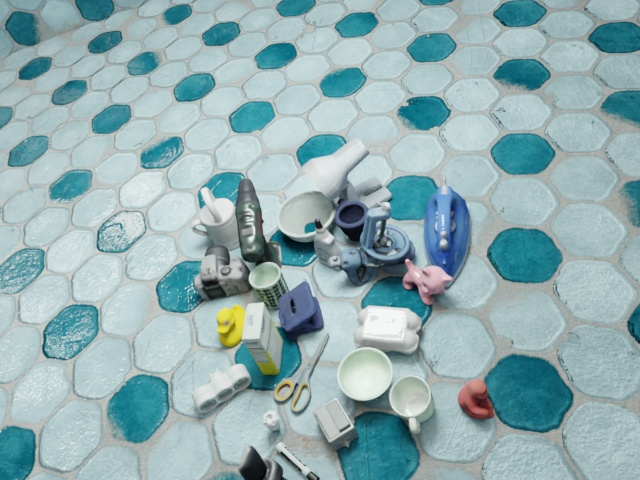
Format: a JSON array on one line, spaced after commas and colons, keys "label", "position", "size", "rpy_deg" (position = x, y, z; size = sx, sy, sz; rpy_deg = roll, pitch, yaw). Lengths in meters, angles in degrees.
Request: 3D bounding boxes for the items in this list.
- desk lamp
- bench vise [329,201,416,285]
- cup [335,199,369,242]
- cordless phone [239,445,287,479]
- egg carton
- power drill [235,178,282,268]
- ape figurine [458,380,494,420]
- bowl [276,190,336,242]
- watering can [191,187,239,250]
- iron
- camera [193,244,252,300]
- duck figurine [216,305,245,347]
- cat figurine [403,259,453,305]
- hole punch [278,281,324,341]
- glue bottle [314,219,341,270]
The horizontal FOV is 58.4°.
[{"label": "desk lamp", "position": [0.069, -0.163, 1.529], "size": [0.203, 0.214, 0.117], "rpy_deg": [-30, 50, -8]}, {"label": "bench vise", "position": [0.124, 0.014, 1.366], "size": [0.207, 0.220, 0.121], "rpy_deg": [-34, 50, -11]}, {"label": "cup", "position": [0.085, -0.049, 1.511], "size": [0.092, 0.095, 0.117], "rpy_deg": [-31, 50, -9]}, {"label": "cordless phone", "position": [-0.134, 0.477, 1.089], "size": [0.094, 0.185, 0.147], "rpy_deg": [2, 53, 18]}, {"label": "egg carton", "position": [0.153, 0.205, 1.301], "size": [0.150, 0.069, 0.107], "rpy_deg": [2, 53, 18]}, {"label": "power drill", "position": [-0.164, -0.017, 1.483], "size": [0.075, 0.209, 0.229], "rpy_deg": [-14, 49, 6]}, {"label": "ape figurine", "position": [0.315, 0.313, 1.152], "size": [0.076, 0.092, 0.078], "rpy_deg": [13, 57, 25]}, {"label": "bowl", "position": [-0.031, -0.052, 1.561], "size": [0.167, 0.075, 0.167], "rpy_deg": [-8, 50, 10]}, {"label": "watering can", "position": [-0.271, -0.071, 1.569], "size": [0.173, 0.194, 0.100], "rpy_deg": [-39, 52, -16]}, {"label": "iron", "position": [0.306, -0.026, 1.397], "size": [0.118, 0.142, 0.258], "rpy_deg": [-2, 51, 15]}, {"label": "camera", "position": [-0.260, 0.071, 1.512], "size": [0.143, 0.101, 0.136], "rpy_deg": [-13, 50, 6]}, {"label": "duck figurine", "position": [-0.222, 0.198, 1.407], "size": [0.077, 0.086, 0.104], "rpy_deg": [6, 54, 21]}, {"label": "cat figurine", "position": [0.247, 0.088, 1.337], "size": [0.067, 0.118, 0.127], "rpy_deg": [-41, 52, -17]}, {"label": "hole punch", "position": [-0.052, 0.169, 1.377], "size": [0.101, 0.091, 0.108], "rpy_deg": [-19, 49, 1]}, {"label": "glue bottle", "position": [0.013, 0.005, 1.437], "size": [0.077, 0.173, 0.037], "rpy_deg": [26, 63, 32]}]
